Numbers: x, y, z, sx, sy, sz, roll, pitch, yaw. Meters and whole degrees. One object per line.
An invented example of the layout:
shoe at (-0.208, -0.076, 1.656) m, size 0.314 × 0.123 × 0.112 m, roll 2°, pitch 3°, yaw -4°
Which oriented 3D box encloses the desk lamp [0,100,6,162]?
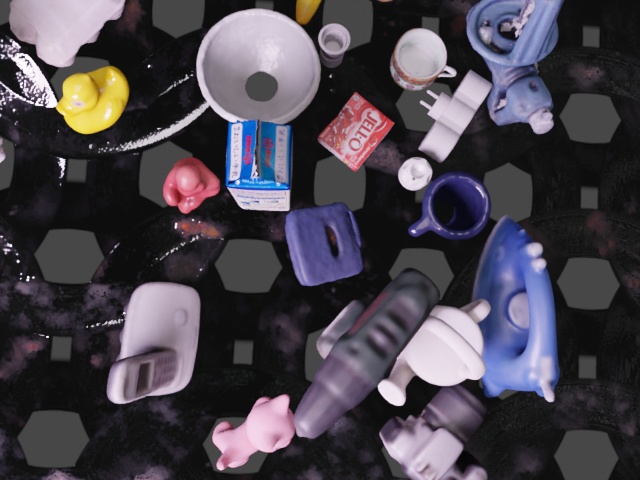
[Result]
desk lamp at (-0.479, -0.142, 0.700) m, size 0.118 × 0.213 × 0.203 m, roll 41°, pitch 84°, yaw 1°

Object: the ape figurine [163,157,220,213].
ape figurine at (-0.176, -0.079, 0.775) m, size 0.078 × 0.092 × 0.076 m, roll 2°, pitch 85°, yaw -3°

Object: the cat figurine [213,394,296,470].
cat figurine at (-0.081, 0.252, 0.742) m, size 0.128 × 0.117 × 0.067 m, roll -35°, pitch 88°, yaw -5°

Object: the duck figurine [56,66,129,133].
duck figurine at (-0.313, -0.200, 0.779) m, size 0.077 × 0.086 × 0.104 m, roll 43°, pitch 84°, yaw 1°

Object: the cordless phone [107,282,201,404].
cordless phone at (-0.210, 0.125, 0.710) m, size 0.094 × 0.185 × 0.148 m, roll 3°, pitch 85°, yaw -3°

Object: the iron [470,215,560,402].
iron at (0.274, 0.087, 0.766) m, size 0.118 × 0.141 × 0.258 m, roll -1°, pitch 85°, yaw -3°

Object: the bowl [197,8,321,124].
bowl at (-0.084, -0.229, 0.802) m, size 0.167 × 0.074 × 0.167 m, roll 0°, pitch 85°, yaw -4°

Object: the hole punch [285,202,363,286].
hole punch at (0.007, 0.003, 0.781) m, size 0.101 × 0.091 × 0.109 m, roll -15°, pitch 86°, yaw -4°

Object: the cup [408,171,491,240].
cup at (0.167, -0.035, 0.792) m, size 0.118 × 0.095 × 0.092 m, roll -31°, pitch 88°, yaw -5°

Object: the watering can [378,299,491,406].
watering can at (0.150, 0.140, 0.727) m, size 0.101 × 0.194 × 0.173 m, roll 28°, pitch 84°, yaw -1°

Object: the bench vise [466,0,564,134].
bench vise at (0.282, -0.257, 0.754) m, size 0.121 × 0.219 × 0.207 m, roll -36°, pitch 88°, yaw -5°

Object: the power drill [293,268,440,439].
power drill at (0.050, 0.134, 0.714) m, size 0.075 × 0.208 × 0.230 m, roll 41°, pitch 84°, yaw 1°

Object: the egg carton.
egg carton at (-0.349, -0.319, 0.795) m, size 0.107 × 0.069 × 0.150 m, roll 41°, pitch 84°, yaw 0°

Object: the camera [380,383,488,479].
camera at (0.174, 0.270, 0.765) m, size 0.143 × 0.100 × 0.137 m, roll 42°, pitch 84°, yaw 1°
